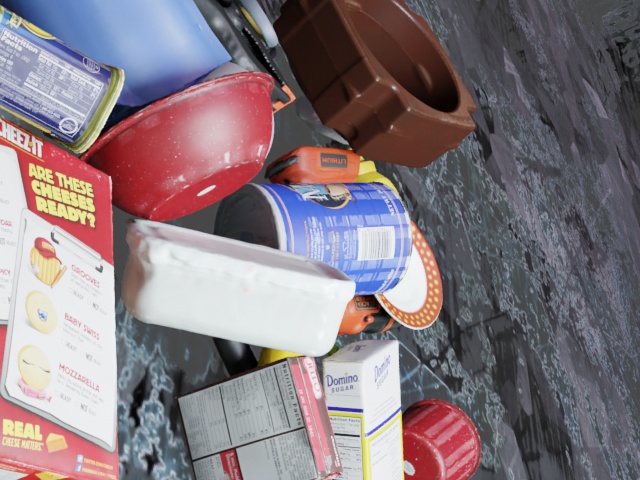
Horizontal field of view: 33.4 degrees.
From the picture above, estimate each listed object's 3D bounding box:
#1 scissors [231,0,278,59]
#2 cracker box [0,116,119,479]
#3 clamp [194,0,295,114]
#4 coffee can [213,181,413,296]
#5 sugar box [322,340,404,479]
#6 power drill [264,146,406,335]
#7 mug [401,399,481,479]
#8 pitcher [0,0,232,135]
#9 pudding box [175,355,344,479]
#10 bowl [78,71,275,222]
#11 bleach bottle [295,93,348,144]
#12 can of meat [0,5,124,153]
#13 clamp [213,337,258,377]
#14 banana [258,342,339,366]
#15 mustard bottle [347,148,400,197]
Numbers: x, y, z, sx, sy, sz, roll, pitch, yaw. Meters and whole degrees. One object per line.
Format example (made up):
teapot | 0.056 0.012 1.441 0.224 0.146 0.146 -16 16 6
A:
scissors | -0.094 -0.265 1.061 0.201 0.016 0.096 59 -7 -22
cracker box | -0.196 0.035 0.618 0.164 0.072 0.214 33 42 -52
clamp | -0.095 -0.212 1.007 0.210 0.036 0.164 50 19 -30
coffee can | -0.006 0.001 0.917 0.140 0.103 0.103 -3 72 -36
sugar box | 0.039 0.182 0.936 0.093 0.048 0.176 -15 101 -66
power drill | 0.027 0.003 1.058 0.184 0.057 0.188 1 68 -49
mug | 0.097 0.222 1.043 0.081 0.093 0.117 -17 122 -59
pitcher | -0.176 -0.201 0.779 0.144 0.149 0.243 -34 101 -22
pudding box | -0.045 0.141 0.779 0.039 0.114 0.090 8 64 -59
bowl | -0.094 -0.058 0.774 0.055 0.162 0.161 62 25 7
bleach bottle | 0.049 -0.146 1.227 0.103 0.068 0.250 41 22 26
can of meat | -0.178 -0.101 0.643 0.083 0.102 0.057 28 89 -32
clamp | -0.031 0.150 0.889 0.120 0.039 0.171 10 59 -55
banana | -0.018 0.095 0.884 0.069 0.037 0.197 58 21 -5
mustard bottle | 0.063 -0.010 1.166 0.096 0.058 0.191 -11 80 -50
